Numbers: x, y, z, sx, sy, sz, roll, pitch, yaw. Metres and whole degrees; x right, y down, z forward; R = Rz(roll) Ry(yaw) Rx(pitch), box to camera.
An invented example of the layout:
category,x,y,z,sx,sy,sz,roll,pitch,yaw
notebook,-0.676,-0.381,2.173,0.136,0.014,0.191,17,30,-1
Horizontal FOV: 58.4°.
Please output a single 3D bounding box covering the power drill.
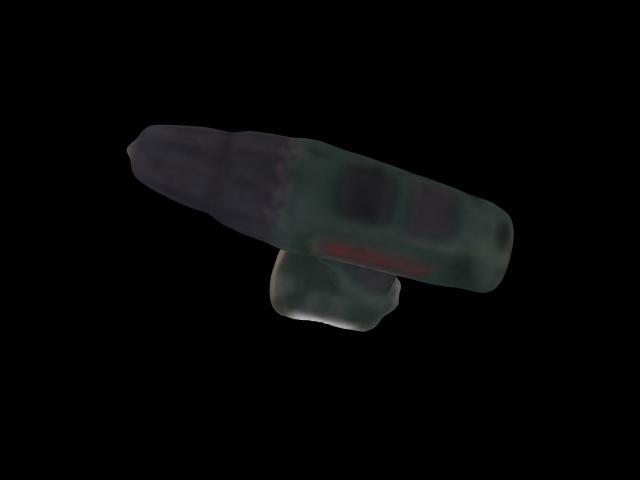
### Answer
category,x,y,z,sx,sy,sz,roll,pitch,yaw
power drill,0.004,0.001,0.400,0.229,0.208,0.075,10,70,4
